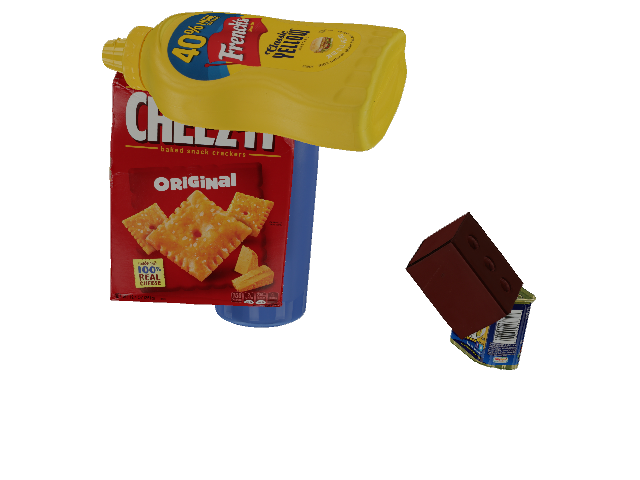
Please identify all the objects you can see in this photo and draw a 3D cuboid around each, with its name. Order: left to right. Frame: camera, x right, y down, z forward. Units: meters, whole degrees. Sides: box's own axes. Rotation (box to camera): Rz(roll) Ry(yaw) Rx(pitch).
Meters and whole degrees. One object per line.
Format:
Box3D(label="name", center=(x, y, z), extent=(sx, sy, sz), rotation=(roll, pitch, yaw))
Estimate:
Box3D(label="cracker box", center=(-0.108, -0.047, 0.978), extent=(0.164, 0.214, 0.072), rotation=(4, 23, -4))
Box3D(label="mustard bottle", center=(-0.048, -0.106, 0.668), extent=(0.192, 0.058, 0.096), rotation=(9, 45, 17))
Box3D(label="pitcher", center=(-0.067, -0.025, 1.222), extent=(0.145, 0.243, 0.148), rotation=(14, 19, 39))
Box3D(label="foam brick", center=(0.116, 0.029, 0.858), extent=(0.051, 0.078, 0.053), rotation=(-33, 10, 34))
Box3D(label="can of meat", center=(0.189, 0.088, 1.191), extent=(0.057, 0.084, 0.102), rotation=(4, 14, -20))
